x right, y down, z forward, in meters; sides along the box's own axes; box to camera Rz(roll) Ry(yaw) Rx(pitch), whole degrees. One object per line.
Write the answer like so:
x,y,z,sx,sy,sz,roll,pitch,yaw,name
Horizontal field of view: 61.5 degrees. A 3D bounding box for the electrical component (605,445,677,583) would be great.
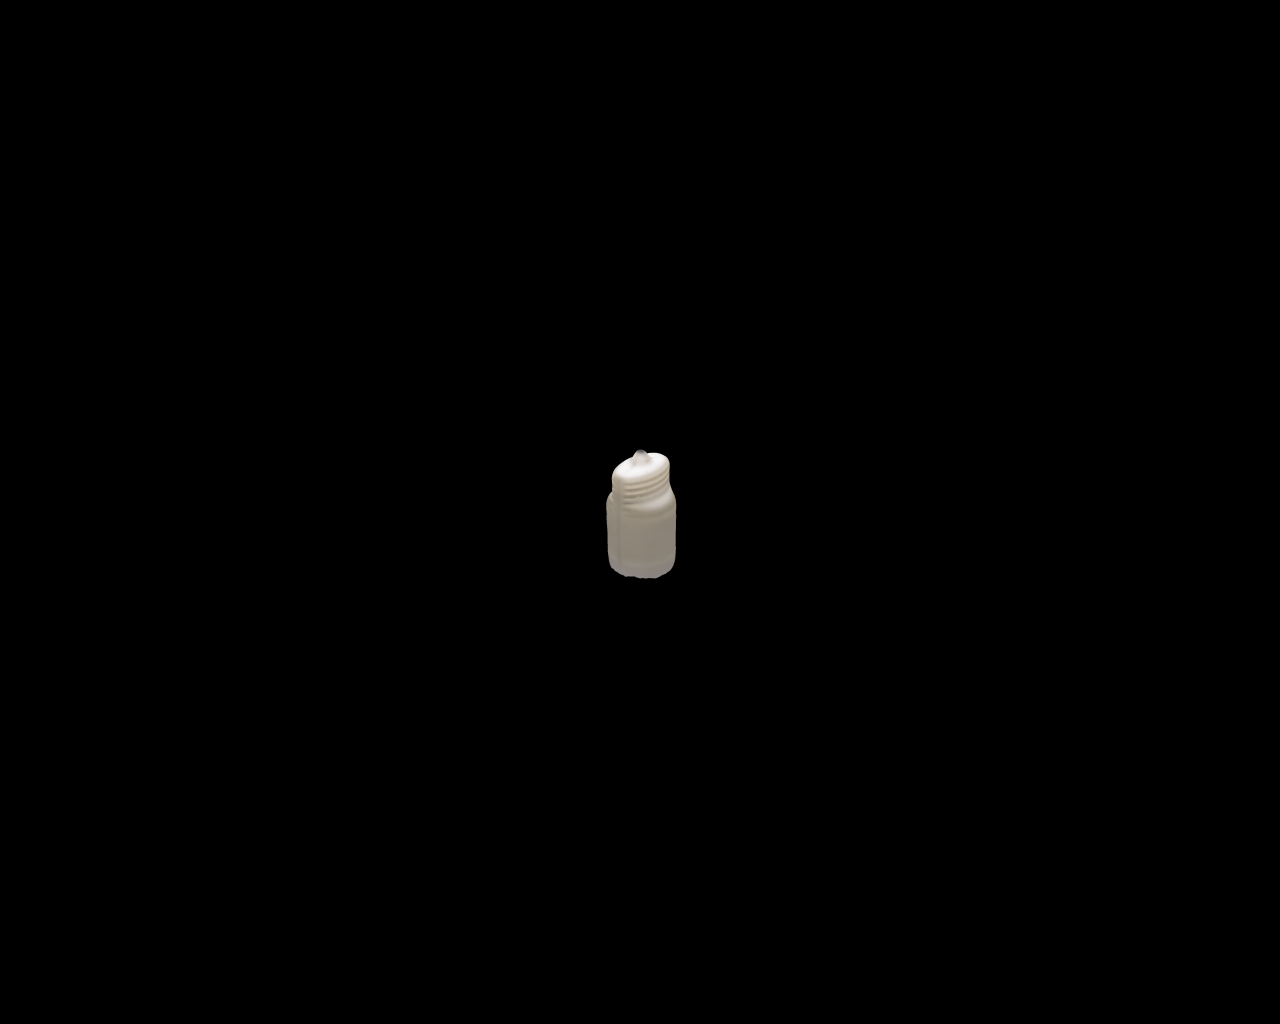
0.001,-0.003,0.650,0.043,0.080,0.043,0,30,0,electrical component
